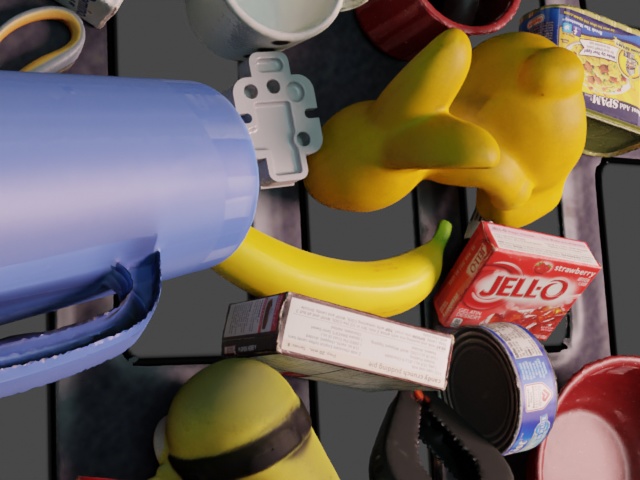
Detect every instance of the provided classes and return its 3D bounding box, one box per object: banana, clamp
[{"bbox_3d":[0.002,0.017,0.674,0.197,0.037,0.069,4,58,-28],"label":"banana"},{"bbox_3d":[0.091,0.167,0.613,0.164,0.036,0.210,12,36,-21],"label":"clamp"}]

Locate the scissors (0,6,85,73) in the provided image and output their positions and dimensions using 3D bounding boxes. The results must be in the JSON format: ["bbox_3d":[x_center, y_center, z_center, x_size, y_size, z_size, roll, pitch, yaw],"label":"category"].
[{"bbox_3d":[-0.193,-0.051,0.596,0.096,0.016,0.201,45,65,-13],"label":"scissors"}]

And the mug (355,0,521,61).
[{"bbox_3d":[0.084,-0.174,0.719,0.117,0.082,0.093,-29,95,-28],"label":"mug"}]

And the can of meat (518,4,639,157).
[{"bbox_3d":[0.190,-0.116,0.777,0.102,0.058,0.084,14,73,-25],"label":"can of meat"}]

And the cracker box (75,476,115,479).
[{"bbox_3d":[-0.061,0.223,0.488,0.164,0.072,0.213,1,52,16],"label":"cracker box"}]

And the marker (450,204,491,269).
[{"bbox_3d":[0.119,-0.024,0.747,0.020,0.020,0.121,32,68,-19],"label":"marker"}]

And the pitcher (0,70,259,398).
[{"bbox_3d":[-0.141,-0.014,0.518,0.242,0.145,0.149,-11,96,-48],"label":"pitcher"}]

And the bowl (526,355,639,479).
[{"bbox_3d":[0.197,0.161,0.734,0.161,0.055,0.162,5,79,-26],"label":"bowl"}]

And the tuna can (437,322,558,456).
[{"bbox_3d":[0.113,0.096,0.685,0.033,0.086,0.086,-4,83,-29],"label":"tuna can"}]

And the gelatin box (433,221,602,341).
[{"bbox_3d":[0.130,0.030,0.712,0.089,0.073,0.030,10,38,-25],"label":"gelatin box"}]

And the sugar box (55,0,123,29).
[{"bbox_3d":[-0.176,-0.212,0.615,0.176,0.048,0.093,31,69,-18],"label":"sugar box"}]

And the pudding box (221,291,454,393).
[{"bbox_3d":[0.009,0.063,0.636,0.113,0.090,0.039,14,75,-24],"label":"pudding box"}]
